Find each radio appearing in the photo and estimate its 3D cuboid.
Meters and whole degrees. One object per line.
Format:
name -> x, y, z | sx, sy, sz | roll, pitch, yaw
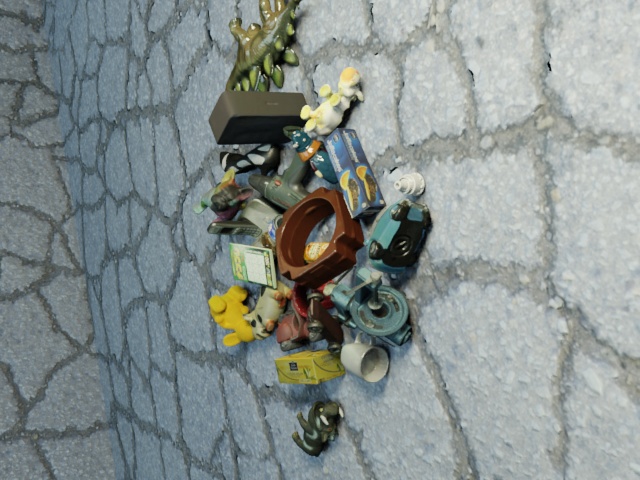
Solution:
radio -> -0.149, -0.297, 1.320 | 0.131, 0.229, 0.073 | -40, 65, 50

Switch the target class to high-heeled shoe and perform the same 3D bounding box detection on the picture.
high-heeled shoe -> -0.205, -0.247, 1.509 | 0.249, 0.086, 0.145 | 34, 120, 35

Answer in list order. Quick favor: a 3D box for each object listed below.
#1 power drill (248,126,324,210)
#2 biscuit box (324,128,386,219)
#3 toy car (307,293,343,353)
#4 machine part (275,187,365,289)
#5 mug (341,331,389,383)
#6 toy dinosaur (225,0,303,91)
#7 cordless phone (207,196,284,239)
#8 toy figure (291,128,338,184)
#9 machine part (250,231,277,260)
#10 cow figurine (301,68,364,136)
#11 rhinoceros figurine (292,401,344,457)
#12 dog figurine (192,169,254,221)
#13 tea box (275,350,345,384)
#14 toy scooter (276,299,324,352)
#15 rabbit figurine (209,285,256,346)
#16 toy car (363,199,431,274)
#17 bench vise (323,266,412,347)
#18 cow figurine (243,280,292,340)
power drill -> -0.082, -0.177, 1.352 | 0.232, 0.086, 0.207 | 37, 116, 27
biscuit box -> 0.076, -0.150, 1.201 | 0.059, 0.063, 0.202 | -36, 68, 44
toy car -> 0.008, 0.195, 1.250 | 0.053, 0.202, 0.089 | -9, 58, 19
machine part -> -0.003, -0.004, 1.236 | 0.201, 0.087, 0.201 | -34, 48, 27
mug -> 0.094, 0.262, 1.236 | 0.107, 0.081, 0.109 | 1, 91, 58
toy dinosaur -> -0.164, -0.486, 1.406 | 0.471, 0.105, 0.198 | -26, 79, 53
cordless phone -> -0.205, -0.059, 1.456 | 0.146, 0.184, 0.089 | -42, 60, 45
toy figure -> -0.010, -0.192, 1.240 | 0.154, 0.064, 0.058 | 41, 133, -15
machine part -> -0.174, 0.046, 1.519 | 0.243, 0.079, 0.079 | -40, 66, 45
cow figurine -> 0.043, -0.304, 1.207 | 0.167, 0.098, 0.068 | -42, 57, 24
rhinoceros figurine -> -0.005, 0.485, 1.391 | 0.112, 0.073, 0.190 | 46, 129, 37
dog figurine -> -0.250, -0.127, 1.503 | 0.108, 0.191, 0.219 | 47, 137, -6
tea box -> -0.028, 0.323, 1.374 | 0.170, 0.098, 0.068 | -18, 82, 48
toy scooter -> -0.059, 0.213, 1.412 | 0.184, 0.075, 0.135 | -30, 73, 45
rabbit figurine -> -0.252, 0.250, 1.620 | 0.173, 0.122, 0.162 | 35, 126, 25
toy car -> 0.151, -0.017, 1.107 | 0.103, 0.109, 0.161 | 50, 124, 56
bench vise -> 0.099, 0.123, 1.141 | 0.224, 0.129, 0.240 | 43, 159, 28
cow figurine -> -0.150, 0.197, 1.510 | 0.127, 0.085, 0.194 | 40, 121, 42
